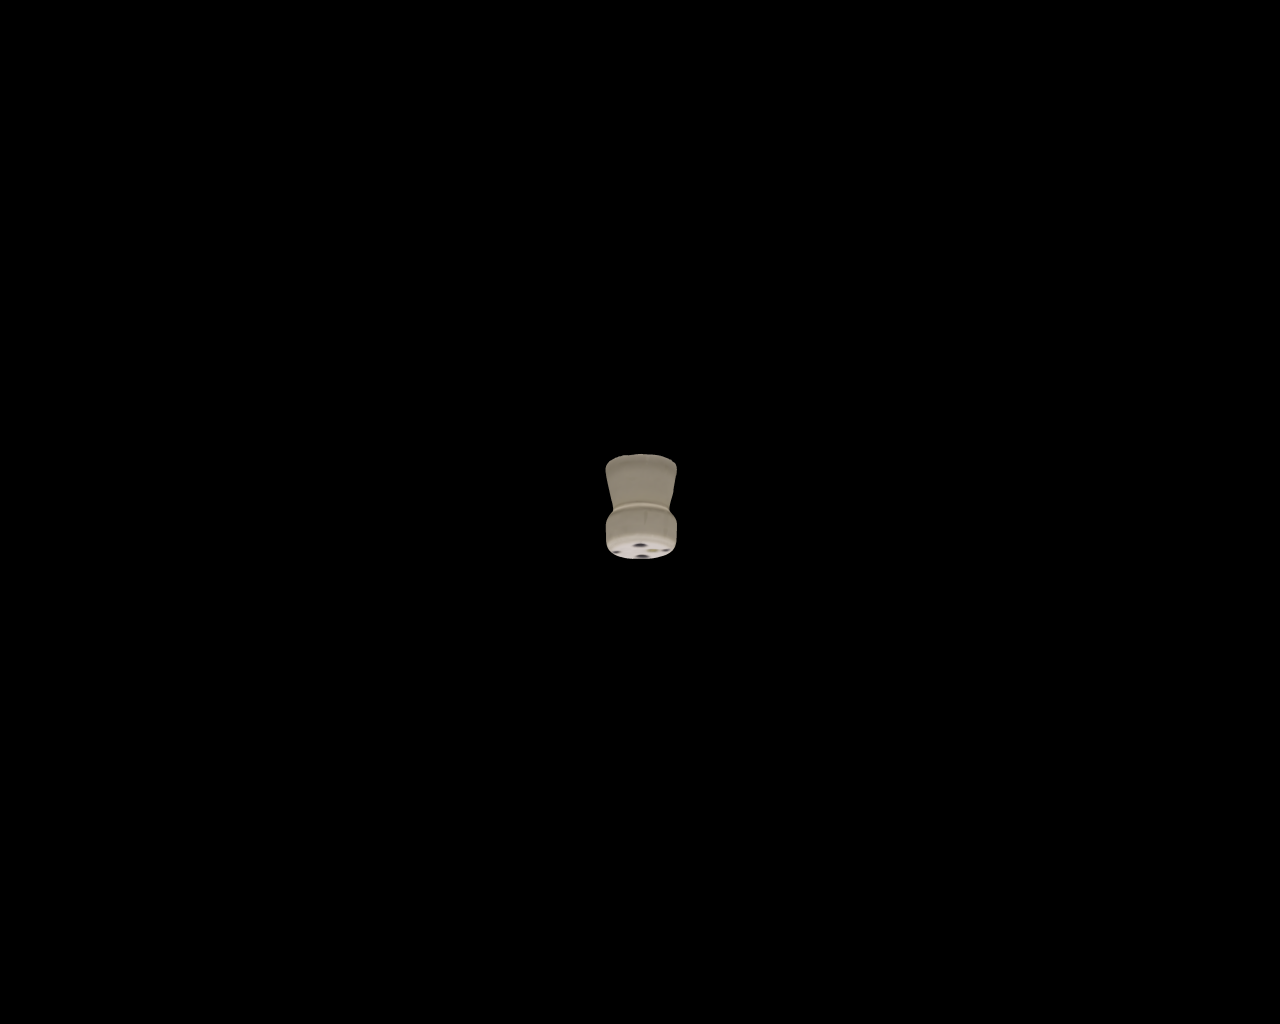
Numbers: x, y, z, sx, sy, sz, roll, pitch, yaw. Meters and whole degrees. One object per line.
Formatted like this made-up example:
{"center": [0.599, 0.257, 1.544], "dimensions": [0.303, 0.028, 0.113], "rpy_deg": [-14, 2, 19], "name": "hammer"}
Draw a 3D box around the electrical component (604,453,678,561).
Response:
{"center": [0.001, -0.003, 0.650], "dimensions": [0.045, 0.055, 0.044], "rpy_deg": [0, -19, 0], "name": "electrical component"}
